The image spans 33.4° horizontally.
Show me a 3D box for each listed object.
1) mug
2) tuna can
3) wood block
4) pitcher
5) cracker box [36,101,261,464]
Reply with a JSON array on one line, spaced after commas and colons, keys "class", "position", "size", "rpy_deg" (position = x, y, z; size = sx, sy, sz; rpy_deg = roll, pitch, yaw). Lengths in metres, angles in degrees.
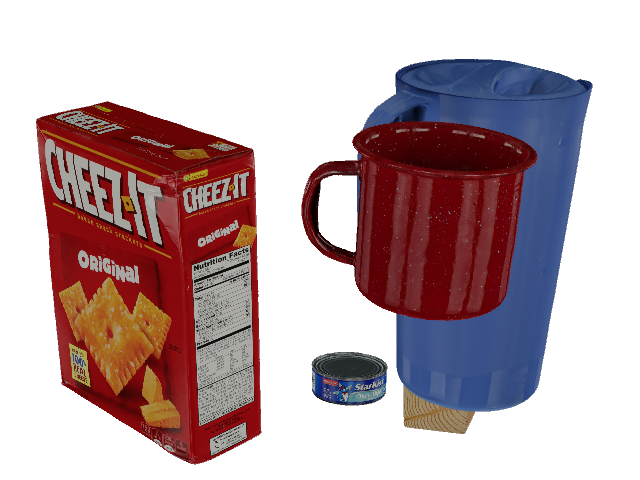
[{"class": "mug", "position": [0.048, -0.011, 0.552], "size": [0.117, 0.081, 0.093], "rpy_deg": [3, 21, 0]}, {"class": "tuna can", "position": [0.032, 0.156, 1.204], "size": [0.086, 0.034, 0.086], "rpy_deg": [1, 13, -1]}, {"class": "wood block", "position": [0.190, 0.196, 1.563], "size": [0.091, 0.090, 0.205], "rpy_deg": [4, 16, 18]}, {"class": "pitcher", "position": [0.105, -0.003, 0.764], "size": [0.149, 0.243, 0.145], "rpy_deg": [5, 20, 9]}, {"class": "cracker box", "position": [-0.121, 0.027, 0.742], "size": [0.164, 0.214, 0.071], "rpy_deg": [21, 31, 41]}]
